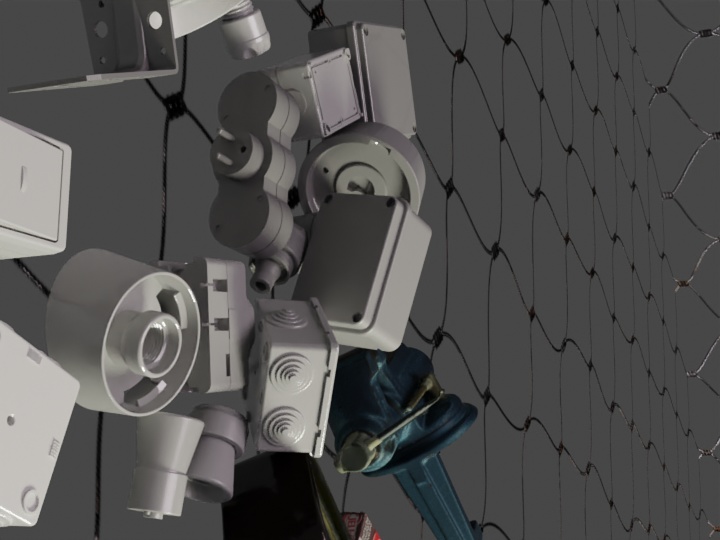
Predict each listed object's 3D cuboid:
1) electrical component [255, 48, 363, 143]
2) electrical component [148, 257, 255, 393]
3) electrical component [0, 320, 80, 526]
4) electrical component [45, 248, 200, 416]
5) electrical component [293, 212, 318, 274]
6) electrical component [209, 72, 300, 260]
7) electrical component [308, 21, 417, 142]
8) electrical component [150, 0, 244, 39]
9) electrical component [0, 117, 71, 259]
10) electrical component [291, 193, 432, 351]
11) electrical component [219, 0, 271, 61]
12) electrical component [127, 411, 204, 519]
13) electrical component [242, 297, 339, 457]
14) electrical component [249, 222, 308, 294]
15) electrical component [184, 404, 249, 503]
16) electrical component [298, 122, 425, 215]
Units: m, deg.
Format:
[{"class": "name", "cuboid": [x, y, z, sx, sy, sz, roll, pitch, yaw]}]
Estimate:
[{"class": "electrical component", "cuboid": [-0.043, -0.146, 0.897, 0.096, 0.061, 0.061, -41, 122, -60]}, {"class": "electrical component", "cuboid": [-0.108, 0.039, 0.737, 0.056, 0.050, 0.089, 7, 80, -64]}, {"class": "electrical component", "cuboid": [-0.195, 0.077, 0.547, 0.099, 0.048, 0.099, 54, 39, -50]}, {"class": "electrical component", "cuboid": [-0.147, 0.040, 0.667, 0.099, 0.064, 0.099, -27, 122, -55]}, {"class": "electrical component", "cuboid": [-0.034, -0.023, 0.912, 0.055, 0.047, 0.055, -5, 90, -65]}, {"class": "electrical component", "cuboid": [-0.087, -0.083, 0.802, 0.074, 0.052, 0.138, 29, 61, -61]}, {"class": "electrical component", "cuboid": [0.004, -0.173, 1.007, 0.109, 0.056, 0.108, -21, 104, -64]}, {"class": "electrical component", "cuboid": [-0.114, -0.193, 0.715, 0.099, 0.099, 0.064, -31, 107, -63]}, {"class": "electrical component", "cuboid": [-0.191, -0.043, 0.561, 0.096, 0.061, 0.061, 22, 66, -63]}, {"class": "electrical component", "cuboid": [0.000, 0.000, 0.842, 0.057, 0.078, 0.113, 38, 64, -52]}, {"class": "electrical component", "cuboid": [-0.093, -0.195, 0.829, 0.035, 0.035, 0.061, -55, 132, -54]}, {"class": "electrical component", "cuboid": [-0.128, 0.127, 0.694, 0.044, 0.044, 0.065, 35, 59, -59]}, {"class": "electrical component", "cuboid": [-0.053, 0.074, 0.769, 0.099, 0.048, 0.099, -121, -143, -65]}, {"class": "electrical component", "cuboid": [-0.067, -0.009, 0.842, 0.043, 0.043, 0.062, 65, 33, -36]}, {"class": "electrical component", "cuboid": [-0.103, 0.126, 0.740, 0.045, 0.045, 0.055, 56, 37, -46]}, {"class": "electrical component", "cuboid": [0.006, -0.078, 0.941, 0.060, 0.108, 0.108, -59, 138, -60]}]
